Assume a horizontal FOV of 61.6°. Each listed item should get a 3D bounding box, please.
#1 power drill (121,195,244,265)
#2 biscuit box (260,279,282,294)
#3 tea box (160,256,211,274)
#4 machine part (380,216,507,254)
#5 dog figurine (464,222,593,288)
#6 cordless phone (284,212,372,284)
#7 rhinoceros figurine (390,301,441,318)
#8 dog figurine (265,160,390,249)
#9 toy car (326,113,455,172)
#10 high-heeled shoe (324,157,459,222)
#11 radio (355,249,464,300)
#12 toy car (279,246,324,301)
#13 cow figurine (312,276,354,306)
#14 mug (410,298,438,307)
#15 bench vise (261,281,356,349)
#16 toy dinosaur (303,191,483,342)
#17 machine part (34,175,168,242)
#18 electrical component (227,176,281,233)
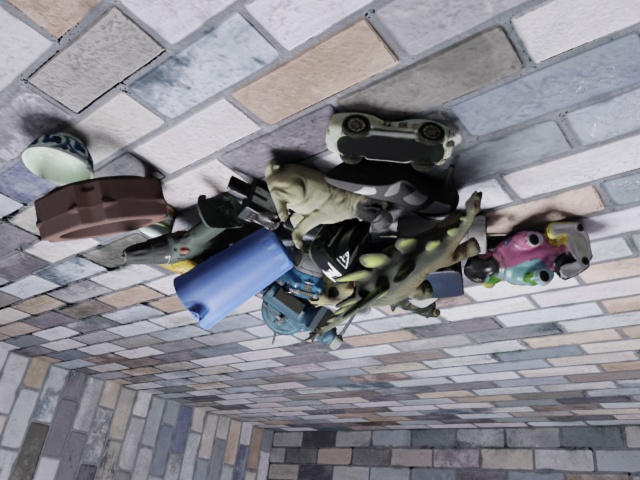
[{"bbox_3d":[-0.263,-0.010,1.098,0.232,0.086,0.207,-6,153,-46],"label":"power drill"},{"bbox_3d":[-0.119,0.126,1.384,0.063,0.059,0.202,27,162,30],"label":"biscuit box"},{"bbox_3d":[-0.291,0.052,1.301,0.098,0.068,0.169,-20,140,40],"label":"tea box"},{"bbox_3d":[0.239,-0.009,1.056,0.243,0.079,0.079,0,151,15],"label":"machine part"},{"bbox_3d":[0.400,0.039,1.076,0.191,0.108,0.219,-14,175,-20],"label":"dog figurine"},{"bbox_3d":[-0.002,-0.002,1.046,0.184,0.146,0.088,16,133,20],"label":"cordless phone"},{"bbox_3d":[0.219,0.145,1.357,0.190,0.073,0.112,19,160,-24],"label":"rhinoceros figurine"},{"bbox_3d":[0.015,-0.095,0.962,0.191,0.121,0.172,-24,131,7],"label":"dog figurine"},{"bbox_3d":[0.110,-0.156,0.845,0.202,0.056,0.073,6,145,1],"label":"toy car"},{"bbox_3d":[0.126,-0.080,0.935,0.249,0.086,0.145,-1,145,-6],"label":"high-heeled shoe"},{"bbox_3d":[0.187,0.072,1.144,0.230,0.073,0.131,-6,149,11],"label":"radio"},{"bbox_3d":[-0.039,0.066,1.224,0.109,0.102,0.162,17,-166,-17],"label":"toy car"},{"bbox_3d":[0.009,0.128,1.356,0.127,0.085,0.195,11,154,-20],"label":"cow figurine"},{"bbox_3d":[0.267,0.104,1.256,0.109,0.081,0.107,21,140,-18],"label":"mug"},{"bbox_3d":[-0.053,0.188,1.297,0.223,0.129,0.240,27,158,-10],"label":"bench vise"},{"bbox_3d":[0.124,0.067,0.963,0.198,0.105,0.471,-10,150,-38],"label":"toy dinosaur"},{"bbox_3d":[-0.413,-0.060,1.024,0.201,0.087,0.201,-14,180,35],"label":"machine part"},{"bbox_3d":[-0.127,-0.074,1.025,0.119,0.075,0.048,23,146,-20],"label":"electrical component"}]
